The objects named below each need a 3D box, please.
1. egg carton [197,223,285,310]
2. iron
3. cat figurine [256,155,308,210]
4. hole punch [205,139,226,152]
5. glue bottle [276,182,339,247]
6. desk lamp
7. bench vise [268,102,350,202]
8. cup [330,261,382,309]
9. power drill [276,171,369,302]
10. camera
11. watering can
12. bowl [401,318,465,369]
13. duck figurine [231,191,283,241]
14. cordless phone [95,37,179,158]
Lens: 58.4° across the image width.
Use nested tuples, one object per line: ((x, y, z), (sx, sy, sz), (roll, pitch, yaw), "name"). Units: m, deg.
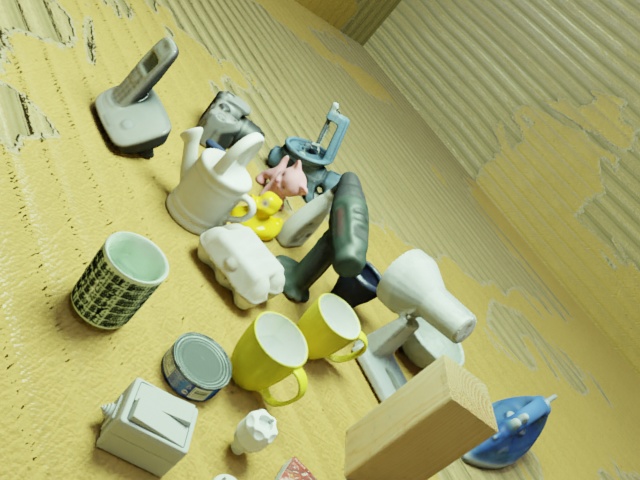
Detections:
((-0.127, 0.040, 0.927), (0.150, 0.069, 0.107), (49, 25, 10), "egg carton")
((0.376, 0.360, 1.112), (0.259, 0.141, 0.118), (3, 47, -55), "iron")
((-0.072, -0.129, 1.216), (0.067, 0.117, 0.127), (26, 30, -35), "cat figurine")
((-0.182, -0.136, 1.091), (0.108, 0.091, 0.101), (47, 25, 5), "hole punch")
((-0.011, -0.054, 1.126), (0.078, 0.173, 0.037), (0, 49, -57), "glue bottle")
((0.163, 0.153, 1.022), (0.118, 0.213, 0.203), (12, 40, -49), "desk lamp")
((0.014, -0.200, 1.336), (0.208, 0.219, 0.121), (33, 27, -24), "bench vise")
((0.075, 0.099, 1.114), (0.118, 0.094, 0.091), (32, 27, -25), "cup")
((0.009, 0.004, 1.026), (0.076, 0.208, 0.229), (30, 28, -28), "power drill")
((-0.185, -0.247, 1.247), (0.137, 0.100, 0.143), (34, 27, -22), "camera")
((-0.168, -0.111, 0.950), (0.173, 0.193, 0.101), (37, 25, -15), "watering can")
((0.214, 0.211, 1.176), (0.168, 0.074, 0.167), (35, 26, -20), "bowl")
((-0.105, -0.052, 1.084), (0.105, 0.086, 0.077), (24, 32, -38), "duck figurine")
((-0.294, -0.247, 0.980), (0.094, 0.184, 0.147), (6, 45, -54), "cordless phone")
